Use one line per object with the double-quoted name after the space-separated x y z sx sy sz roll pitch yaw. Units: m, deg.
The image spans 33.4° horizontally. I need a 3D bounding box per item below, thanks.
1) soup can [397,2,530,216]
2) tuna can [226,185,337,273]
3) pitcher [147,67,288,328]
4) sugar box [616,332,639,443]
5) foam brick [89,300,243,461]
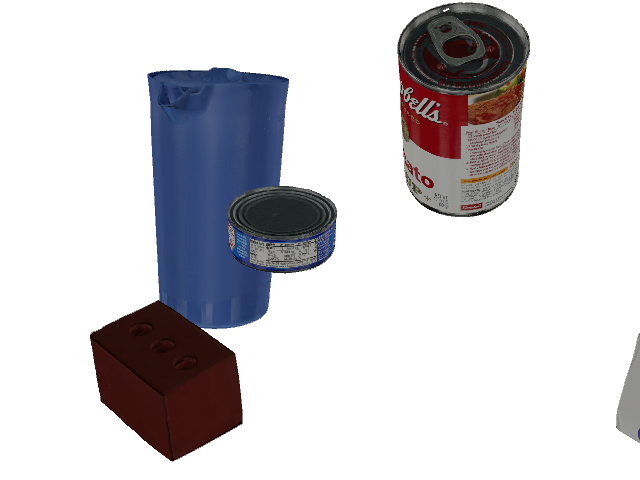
0.078 -0.070 0.587 0.068 0.068 0.102 0 -38 7 "soup can"
-0.030 -0.009 0.835 0.086 0.034 0.086 1 29 -1 "tuna can"
-0.095 -0.046 1.041 0.149 0.243 0.145 -2 15 -17 "pitcher"
0.305 0.138 0.775 0.048 0.093 0.176 -22 38 -40 "sugar box"
-0.090 0.081 0.625 0.052 0.051 0.078 -26 39 -36 "foam brick"
